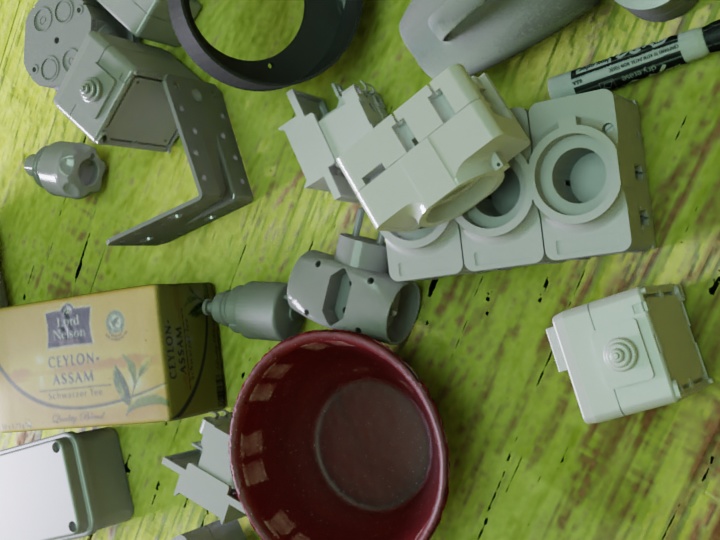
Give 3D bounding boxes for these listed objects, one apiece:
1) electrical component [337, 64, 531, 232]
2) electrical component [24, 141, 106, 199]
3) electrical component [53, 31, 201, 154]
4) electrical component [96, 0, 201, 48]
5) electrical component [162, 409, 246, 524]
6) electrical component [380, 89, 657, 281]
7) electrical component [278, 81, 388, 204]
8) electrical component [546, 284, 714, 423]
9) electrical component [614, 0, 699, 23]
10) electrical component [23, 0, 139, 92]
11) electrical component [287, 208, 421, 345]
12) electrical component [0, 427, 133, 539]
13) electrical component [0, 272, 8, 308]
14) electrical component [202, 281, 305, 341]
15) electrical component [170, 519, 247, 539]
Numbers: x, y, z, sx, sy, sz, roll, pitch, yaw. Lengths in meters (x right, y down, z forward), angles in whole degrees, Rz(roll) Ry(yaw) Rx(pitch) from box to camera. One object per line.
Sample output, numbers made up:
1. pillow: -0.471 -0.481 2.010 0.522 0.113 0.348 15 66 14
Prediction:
1. electrical component: 0.043 -0.062 0.597 0.089 0.050 0.055 -37 73 25
2. electrical component: -0.231 -0.078 0.830 0.062 0.043 0.043 9 95 31
3. electrical component: -0.169 -0.128 0.763 0.061 0.096 0.061 41 110 22
4. electrical component: -0.154 -0.219 0.782 0.083 0.047 0.075 43 110 22
5. electrical component: -0.092 0.136 0.754 0.081 0.042 0.063 23 101 27
6. electrical component: 0.089 -0.046 0.638 0.150 0.062 0.089 -8 87 29
7. electrical component: -0.011 -0.087 0.705 0.064 0.042 0.081 -30 77 25
8. electrical component: 0.144 0.046 0.587 0.061 0.096 0.061 -21 80 28
9. electrical component: 0.144 -0.209 0.598 0.052 0.074 0.138 -25 78 27
10. electrical component: -0.211 -0.169 0.813 0.080 0.051 0.080 0 90 30
11. electrical component: 0.000 0.000 0.699 0.077 0.043 0.079 18 98 28
12. electrical component: -0.240 0.170 0.829 0.113 0.057 0.078 -18 82 28
13. electrical component: -0.333 0.028 0.861 0.062 0.089 0.150 -17 82 29
14. electrical component: -0.075 0.028 0.743 0.078 0.040 0.040 2 92 30
15. electrical component: -0.138 0.248 0.761 0.150 0.062 0.089 -35 74 31
